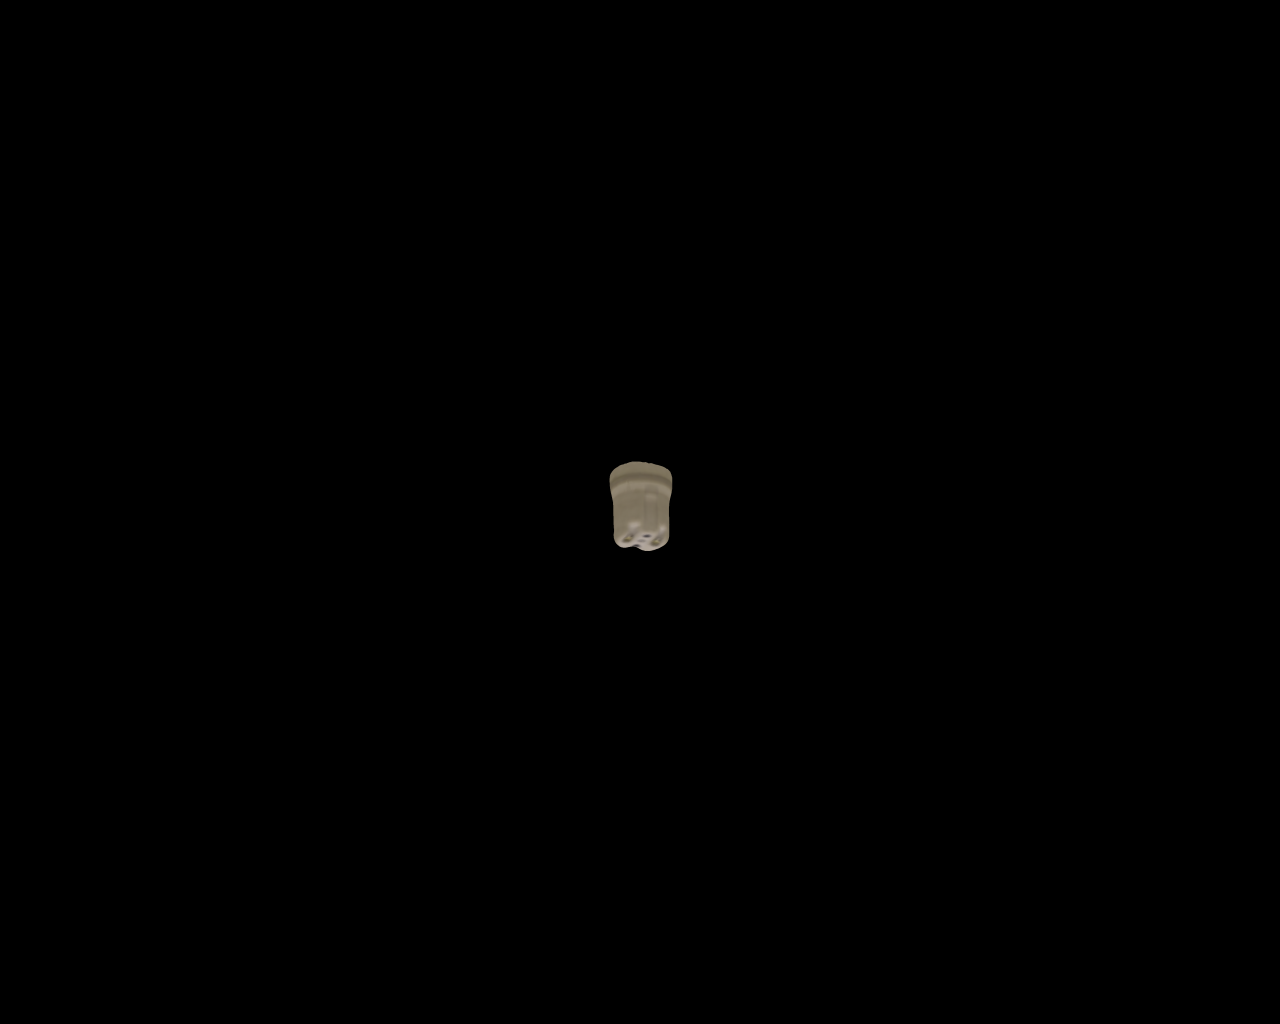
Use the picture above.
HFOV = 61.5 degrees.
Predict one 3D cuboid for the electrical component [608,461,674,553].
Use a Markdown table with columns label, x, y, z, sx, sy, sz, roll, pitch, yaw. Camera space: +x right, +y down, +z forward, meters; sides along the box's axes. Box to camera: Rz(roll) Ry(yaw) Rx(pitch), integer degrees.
| label | x | y | z | sx | sy | sz | roll | pitch | yaw |
| --- | --- | --- | --- | --- | --- | --- | --- | --- | --- |
| electrical component | 0.001 | -0.003 | 0.650 | 0.040 | 0.046 | 0.040 | 0 | -22 | 0 |
